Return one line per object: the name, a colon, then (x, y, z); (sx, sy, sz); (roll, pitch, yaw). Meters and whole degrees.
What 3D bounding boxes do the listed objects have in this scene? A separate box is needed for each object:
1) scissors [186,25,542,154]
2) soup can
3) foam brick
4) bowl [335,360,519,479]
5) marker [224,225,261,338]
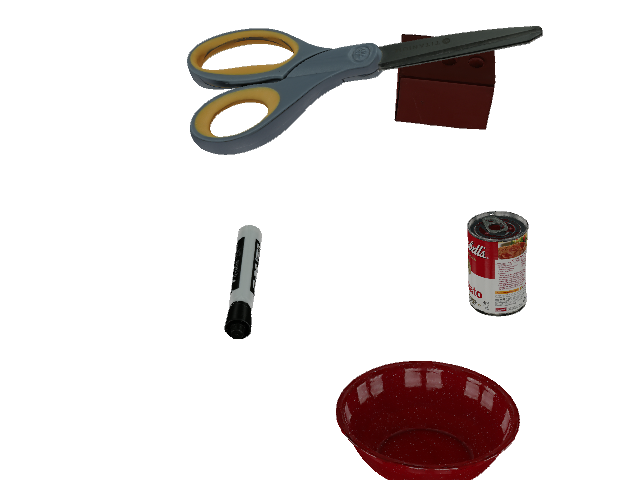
scissors: (0.012, -0.083, 0.581); (0.202, 0.096, 0.016); (6, -31, 23)
soup can: (0.202, 0.026, 1.218); (0.068, 0.102, 0.068); (-4, 29, 2)
foam brick: (0.101, -0.129, 0.868); (0.078, 0.053, 0.051); (5, -40, 2)
bowl: (0.094, 0.173, 0.952); (0.162, 0.055, 0.162); (-1, 27, 0)
marker: (-0.057, 0.030, 0.790); (0.020, 0.020, 0.121); (0, 36, 2)
